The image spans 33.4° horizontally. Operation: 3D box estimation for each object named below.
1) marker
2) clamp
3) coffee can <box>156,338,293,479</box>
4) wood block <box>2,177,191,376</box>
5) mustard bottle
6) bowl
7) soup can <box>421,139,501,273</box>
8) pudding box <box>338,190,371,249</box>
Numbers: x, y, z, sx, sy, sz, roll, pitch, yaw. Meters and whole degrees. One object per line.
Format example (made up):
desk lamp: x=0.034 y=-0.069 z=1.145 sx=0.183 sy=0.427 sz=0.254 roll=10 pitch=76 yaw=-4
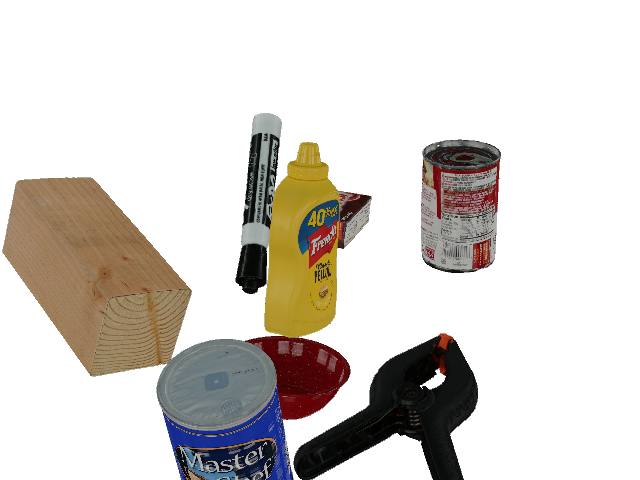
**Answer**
marker: x=-0.038 y=-0.024 z=0.665 sx=0.020 sy=0.121 sz=0.020 roll=3 pitch=-26 yaw=1
clamp: x=0.073 y=0.128 z=0.758 sx=0.120 sy=0.039 sz=0.171 roll=19 pitch=41 yaw=27
coffee can: x=-0.082 y=0.173 z=0.948 sx=0.103 sy=0.140 sz=0.103 roll=-4 pitch=38 yaw=3
wood block: x=-0.223 y=0.029 z=1.044 sx=0.090 sy=0.091 sz=0.206 roll=-5 pitch=36 yaw=-41
mustard bottle: x=-0.016 y=-0.004 z=1.084 sx=0.058 sy=0.192 sz=0.096 roll=12 pitch=18 yaw=31
bowl: x=-0.044 y=0.180 z=1.347 sx=0.162 sy=0.055 sz=0.162 roll=4 pitch=21 yaw=-2
soup can: x=0.124 y=-0.030 z=0.946 sx=0.068 sy=0.102 sz=0.068 roll=-2 pitch=25 yaw=1
pudding box: x=0.004 y=-0.030 z=1.281 sx=0.090 sy=0.039 sz=0.113 roll=9 pitch=23 yaw=15
